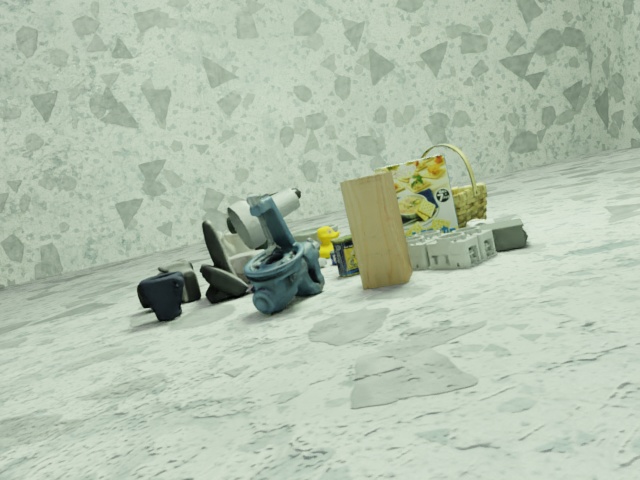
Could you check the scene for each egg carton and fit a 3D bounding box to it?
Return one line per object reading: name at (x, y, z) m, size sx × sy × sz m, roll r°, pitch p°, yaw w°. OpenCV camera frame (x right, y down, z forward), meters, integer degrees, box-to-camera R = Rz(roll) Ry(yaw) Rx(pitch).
egg carton at (-0.196, 0.073, 1.501) m, size 0.107 × 0.069 × 0.151 m, roll -9°, pitch 7°, yaw 27°

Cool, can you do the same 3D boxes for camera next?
camera at (-0.376, 0.108, 1.393) m, size 0.137 × 0.101 × 0.142 m, roll -16°, pitch 7°, yaw -30°

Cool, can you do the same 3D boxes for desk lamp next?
desk lamp at (-0.111, -0.013, 1.433) m, size 0.204 × 0.213 × 0.117 m, roll -15°, pitch 7°, yaw -22°

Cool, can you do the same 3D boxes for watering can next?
watering can at (-0.247, -0.009, 1.760) m, size 0.100 × 0.194 × 0.173 m, roll -10°, pitch 7°, yaw 19°

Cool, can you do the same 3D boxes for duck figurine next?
duck figurine at (0.015, 0.006, 1.603) m, size 0.104 × 0.086 × 0.077 m, roll -11°, pitch 6°, yaw 12°

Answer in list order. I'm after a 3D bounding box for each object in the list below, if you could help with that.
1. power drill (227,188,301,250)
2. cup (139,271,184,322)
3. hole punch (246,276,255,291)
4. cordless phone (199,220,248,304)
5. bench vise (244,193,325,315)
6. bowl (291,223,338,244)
power drill at (-0.143, -0.027, 1.644) m, size 0.230 × 0.208 × 0.075 m, roll -14°, pitch 7°, yaw -15°
cup at (-0.314, 0.120, 1.195) m, size 0.117 × 0.095 × 0.092 m, roll -7°, pitch 8°, yaw 40°
hole punch at (-0.121, 0.063, 1.334) m, size 0.101 × 0.091 × 0.109 m, roll -12°, pitch 6°, yaw 6°
cordless phone at (-0.235, 0.042, 1.319) m, size 0.094 × 0.185 × 0.147 m, roll -15°, pitch 7°, yaw -21°
bench vise at (-0.080, 0.014, 1.099) m, size 0.121 × 0.220 × 0.208 m, roll -11°, pitch 7°, yaw 15°
bowl at (-0.019, 0.003, 1.747) m, size 0.167 × 0.075 × 0.167 m, roll -12°, pitch 6°, yaw 2°
